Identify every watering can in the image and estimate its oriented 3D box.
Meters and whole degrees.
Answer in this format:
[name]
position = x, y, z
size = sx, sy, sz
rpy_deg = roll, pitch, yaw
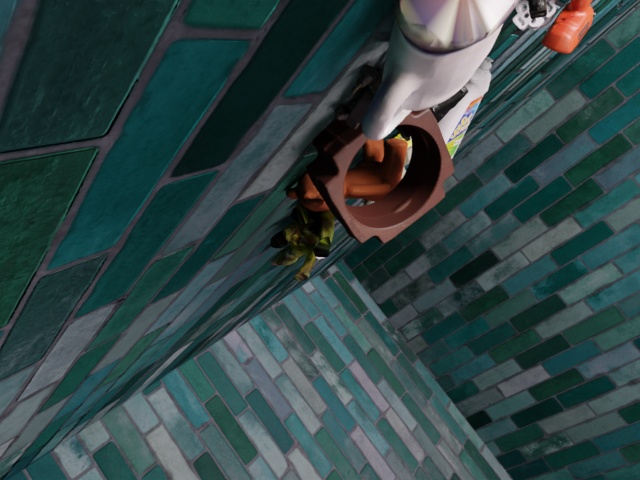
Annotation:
[watering can]
position = 0.163, -0.258, 0.584
size = 0.350, 0.104, 0.222
rpy_deg = -50, 174, -10

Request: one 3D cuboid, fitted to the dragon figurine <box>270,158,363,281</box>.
[dragon figurine]
position = 0.004, -0.059, 1.177
size = 0.404, 0.122, 0.247
rpy_deg = -48, -174, 26
